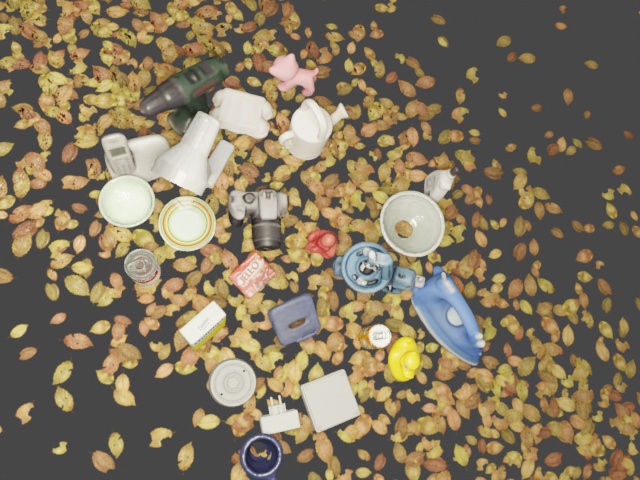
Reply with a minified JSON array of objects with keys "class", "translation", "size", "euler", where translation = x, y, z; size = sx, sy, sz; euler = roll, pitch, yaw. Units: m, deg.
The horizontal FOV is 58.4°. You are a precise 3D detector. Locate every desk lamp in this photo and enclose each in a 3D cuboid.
[{"class":"desk lamp","translation":[-0.279,-0.186,1.283],"size":[0.118,0.213,0.203],"euler":[26,74,-4]}]

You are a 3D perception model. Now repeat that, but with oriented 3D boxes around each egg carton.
[{"class":"egg carton","translation":[-0.193,-0.309,1.403],"size":[0.150,0.069,0.107],"euler":[12,76,-8]}]

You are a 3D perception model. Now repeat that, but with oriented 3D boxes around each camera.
[{"class":"camera","translation":[-0.141,-0.047,1.338],"size":[0.143,0.100,0.137],"euler":[-1,78,-11]}]

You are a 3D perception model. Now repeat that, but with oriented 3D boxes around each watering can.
[{"class":"watering can","translation":[-0.016,-0.276,1.366],"size":[0.101,0.194,0.173],"euler":[41,73,0]}]

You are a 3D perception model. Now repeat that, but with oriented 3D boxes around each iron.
[{"class":"iron","translation":[0.328,0.185,1.360],"size":[0.119,0.141,0.258],"euler":[-32,85,-16]}]

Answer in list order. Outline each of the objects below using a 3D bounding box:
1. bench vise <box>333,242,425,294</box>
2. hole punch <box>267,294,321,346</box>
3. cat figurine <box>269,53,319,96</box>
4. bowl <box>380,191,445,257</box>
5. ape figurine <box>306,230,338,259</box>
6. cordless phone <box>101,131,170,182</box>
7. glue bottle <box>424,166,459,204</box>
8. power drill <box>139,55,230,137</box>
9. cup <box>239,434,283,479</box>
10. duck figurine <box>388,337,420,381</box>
[{"class":"bench vise","translation":[0.148,0.057,1.311],"size":[0.207,0.219,0.121],"euler":[-3,78,-12]},{"class":"hole punch","translation":[-0.055,0.184,1.310],"size":[0.109,0.091,0.101],"euler":[-23,83,-15]},{"class":"cat figurine","translation":[-0.065,-0.420,1.428],"size":[0.128,0.117,0.067],"euler":[6,77,-10]},{"class":"bowl","translation":[0.220,-0.033,1.422],"size":[0.167,0.074,0.167],"euler":[2,77,-11]},{"class":"ape figurine","translation":[0.013,0.005,1.362],"size":[0.076,0.092,0.078],"euler":[-27,84,-15]},{"class":"cordless phone","translation":[-0.407,-0.197,1.275],"size":[0.148,0.185,0.094],"euler":[-21,82,-15]},{"class":"glue bottle","translation":[0.303,-0.146,1.412],"size":[0.037,0.173,0.078],"euler":[9,76,-9]},{"class":"power drill","translation":[-0.306,-0.319,1.310],"size":[0.230,0.208,0.075],"euler":[-43,88,-17]},{"class":"cup","translation":[-0.122,0.471,1.230],"size":[0.092,0.095,0.118],"euler":[-26,84,-15]},{"class":"duck figurine","translation":[0.207,0.279,1.344],"size":[0.077,0.086,0.104],"euler":[11,76,-8]}]
